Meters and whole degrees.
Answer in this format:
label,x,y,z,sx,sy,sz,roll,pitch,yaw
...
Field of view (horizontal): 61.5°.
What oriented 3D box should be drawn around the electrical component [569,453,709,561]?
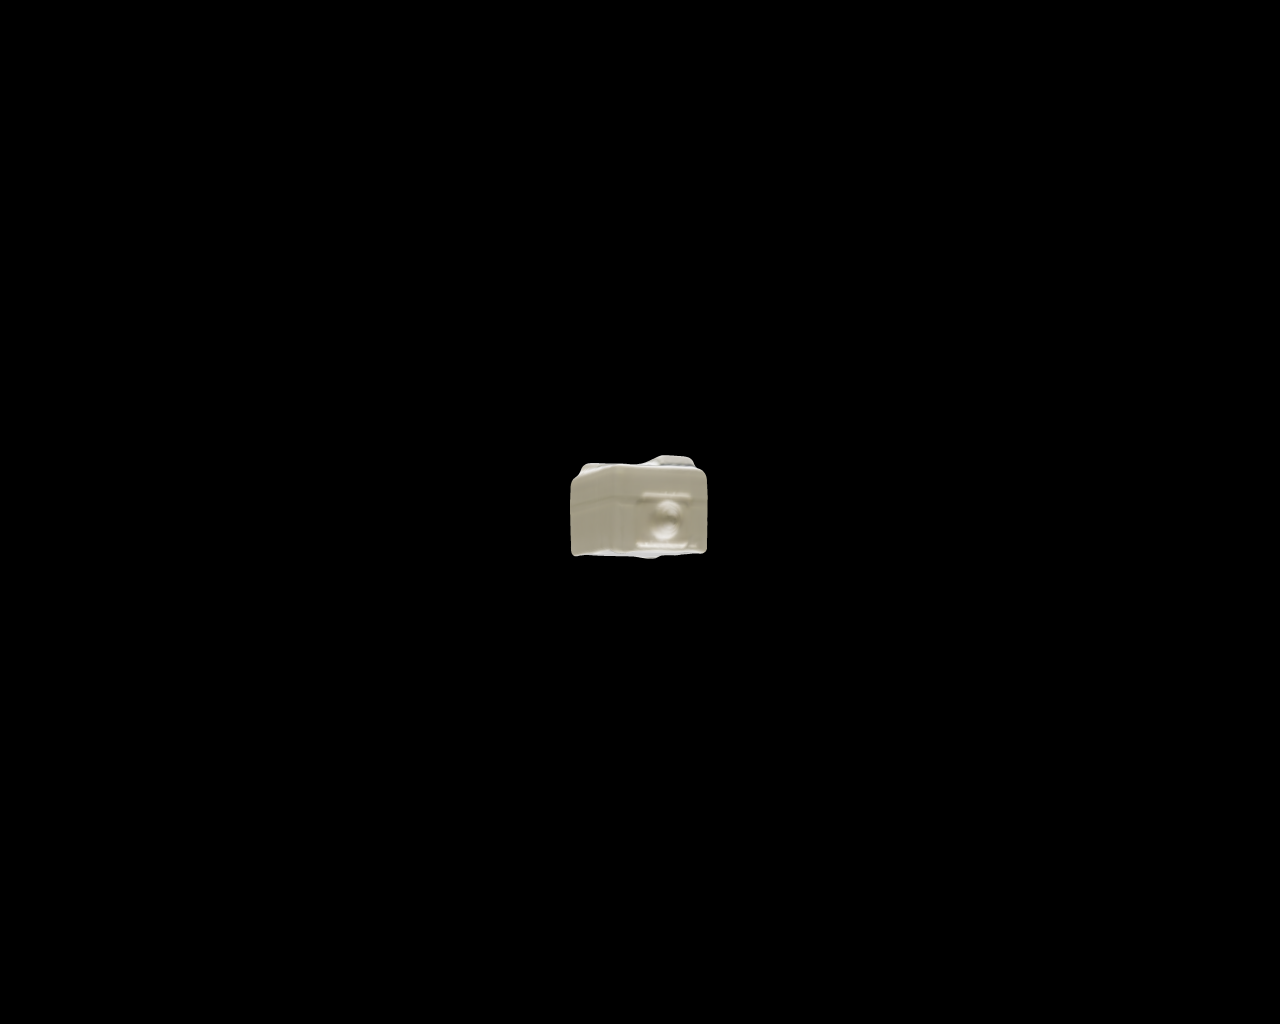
label,x,y,z,sx,sy,sz,roll,pitch,yaw
electrical component,0.001,-0.003,0.650,0.062,0.061,0.096,2,-5,-24
